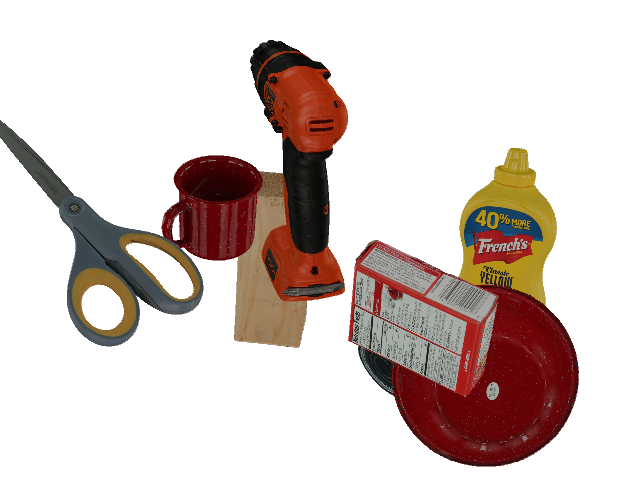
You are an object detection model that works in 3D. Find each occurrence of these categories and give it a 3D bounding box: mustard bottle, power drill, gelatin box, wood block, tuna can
[{"bbox_3d":[0.188,0.001,1.083,0.096,0.192,0.058,12,19,21],"label":"mustard bottle"},{"bbox_3d":[-0.022,-0.059,0.869,0.057,0.188,0.184,-7,26,-10],"label":"power drill"},{"bbox_3d":[0.062,0.048,0.665,0.089,0.073,0.030,25,50,22],"label":"gelatin box"},{"bbox_3d":[-0.059,0.023,1.387,0.090,0.206,0.090,6,24,2],"label":"wood block"},{"bbox_3d":[0.085,0.144,1.272,0.033,0.086,0.086,-36,17,-26],"label":"tuna can"}]

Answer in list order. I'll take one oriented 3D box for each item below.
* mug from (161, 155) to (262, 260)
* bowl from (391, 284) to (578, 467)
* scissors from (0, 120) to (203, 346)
[{"bbox_3d":[-0.118,-0.028,1.133,0.093,0.081,0.117,33,44,32],"label":"mug"},{"bbox_3d":[0.141,0.120,0.902,0.162,0.162,0.055,0,5,4],"label":"bowl"},{"bbox_3d":[-0.171,-0.002,0.713,0.202,0.096,0.016,32,-32,11],"label":"scissors"}]
